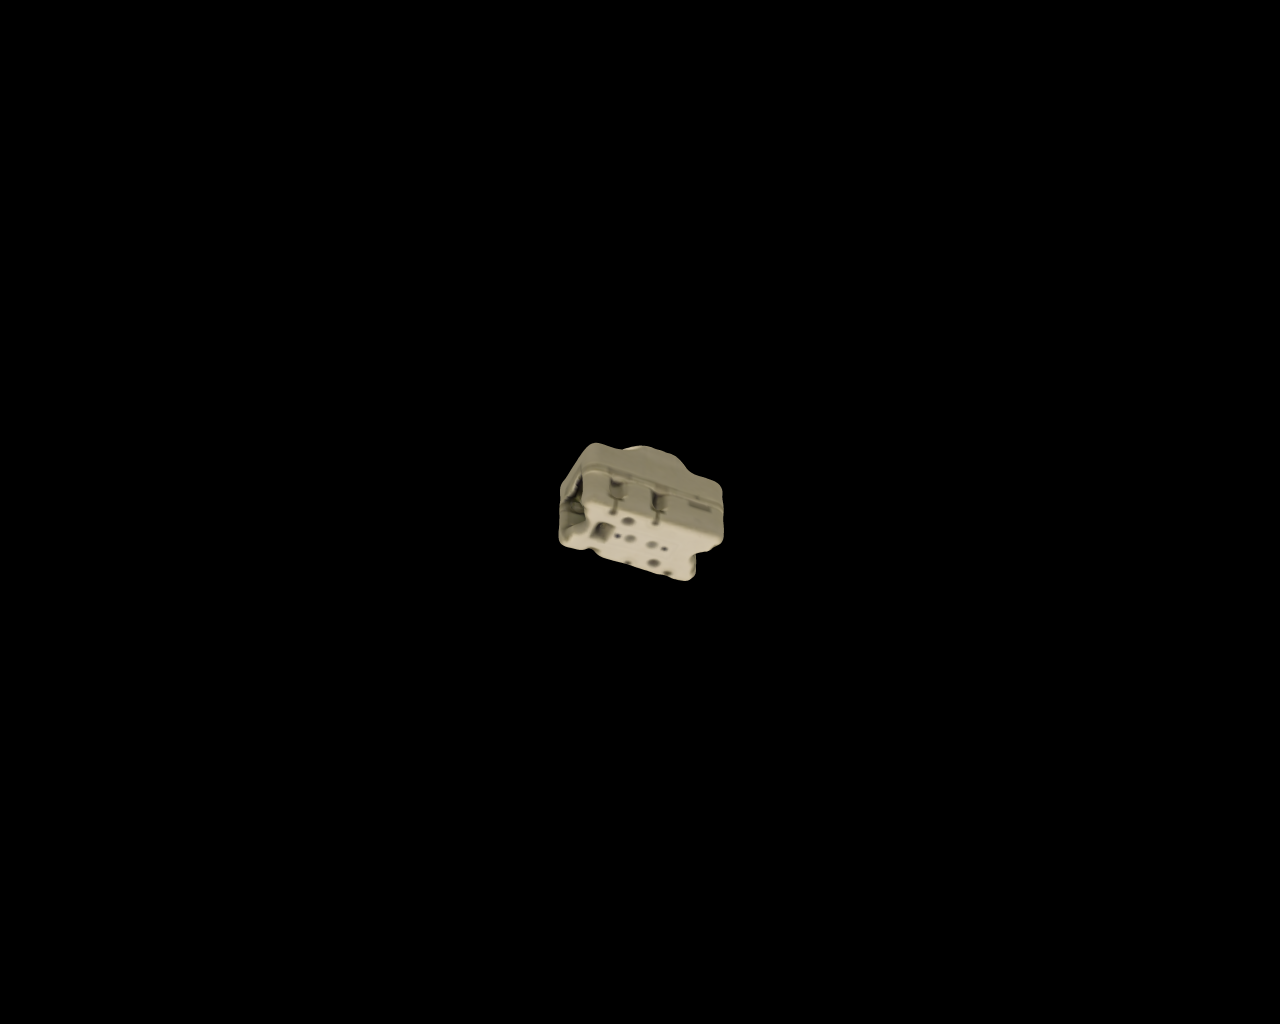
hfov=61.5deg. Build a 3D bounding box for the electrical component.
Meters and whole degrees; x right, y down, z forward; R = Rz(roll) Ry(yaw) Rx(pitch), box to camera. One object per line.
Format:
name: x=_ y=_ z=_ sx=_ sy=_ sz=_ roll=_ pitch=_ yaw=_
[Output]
electrical component: x=0.001 y=-0.003 z=0.650 sx=0.089 sy=0.056 sz=0.050 roll=18 pitch=-44 yaw=-19
